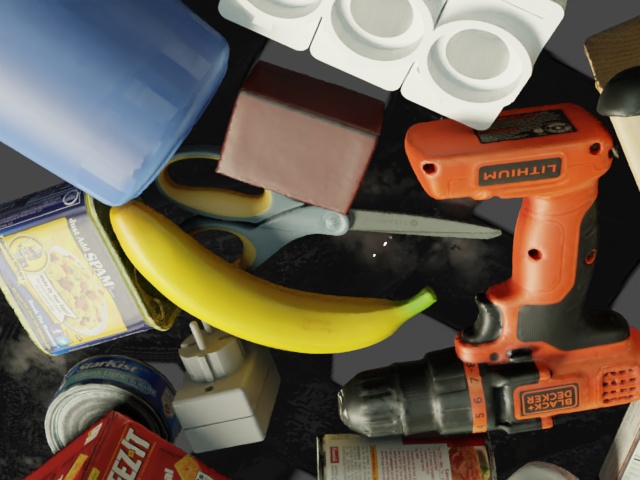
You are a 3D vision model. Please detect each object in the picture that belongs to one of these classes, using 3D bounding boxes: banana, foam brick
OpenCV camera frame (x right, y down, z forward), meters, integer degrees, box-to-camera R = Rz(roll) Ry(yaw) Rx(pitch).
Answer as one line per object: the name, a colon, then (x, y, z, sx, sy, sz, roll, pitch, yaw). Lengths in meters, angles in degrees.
banana: (-0.033, 0.029, 0.623, 0.197, 0.037, 0.070, 15, 112, -18)
foam brick: (-0.009, -0.056, 0.582, 0.078, 0.053, 0.051, 19, 118, 0)

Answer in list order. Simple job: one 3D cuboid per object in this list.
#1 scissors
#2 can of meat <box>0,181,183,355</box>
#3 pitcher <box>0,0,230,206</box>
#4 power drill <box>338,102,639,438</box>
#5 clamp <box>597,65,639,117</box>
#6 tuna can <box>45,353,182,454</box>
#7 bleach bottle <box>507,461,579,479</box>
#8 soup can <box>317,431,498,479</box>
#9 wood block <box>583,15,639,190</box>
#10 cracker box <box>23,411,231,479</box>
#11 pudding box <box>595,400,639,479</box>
scissors: (-0.004, 0.001, 0.631, 0.201, 0.016, 0.096, 19, 120, -3)
can of meat: (-0.142, 0.014, 0.635, 0.084, 0.057, 0.102, -17, 112, 18)
pitcher: (-0.162, -0.133, 0.527, 0.242, 0.145, 0.149, 35, 146, -15)
power drill: (0.093, 0.025, 0.593, 0.184, 0.057, 0.187, -9, 119, -2)
clamp: (0.223, -0.075, 0.449, 0.164, 0.036, 0.210, 37, 94, -24)
tuna can: (-0.135, 0.119, 0.700, 0.086, 0.033, 0.086, 4, 117, 7)
bleach bottle: (0.183, 0.264, 0.704, 0.102, 0.068, 0.250, -43, 117, -11)
soup can: (0.050, 0.148, 0.636, 0.102, 0.068, 0.068, -1, 117, 0)
wood block: (0.216, -0.017, 0.546, 0.090, 0.090, 0.206, -21, 112, 17)
cracker box: (-0.092, 0.216, 0.687, 0.213, 0.072, 0.164, 35, 136, -17)
pudding box: (0.230, 0.124, 0.646, 0.090, 0.039, 0.114, 16, 116, 2)
